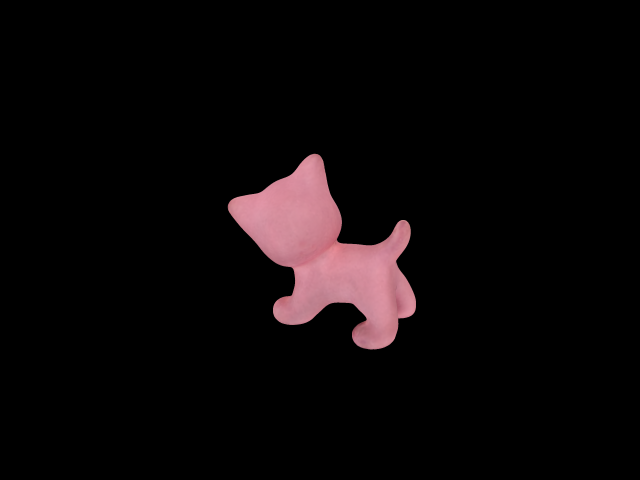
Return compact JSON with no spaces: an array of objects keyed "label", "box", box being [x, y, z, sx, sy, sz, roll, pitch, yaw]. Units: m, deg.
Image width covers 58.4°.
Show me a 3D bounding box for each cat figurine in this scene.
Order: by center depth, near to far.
[{"label":"cat figurine","box":[0.004,0.001,0.400,0.127,0.118,0.067,11,29,21]}]
